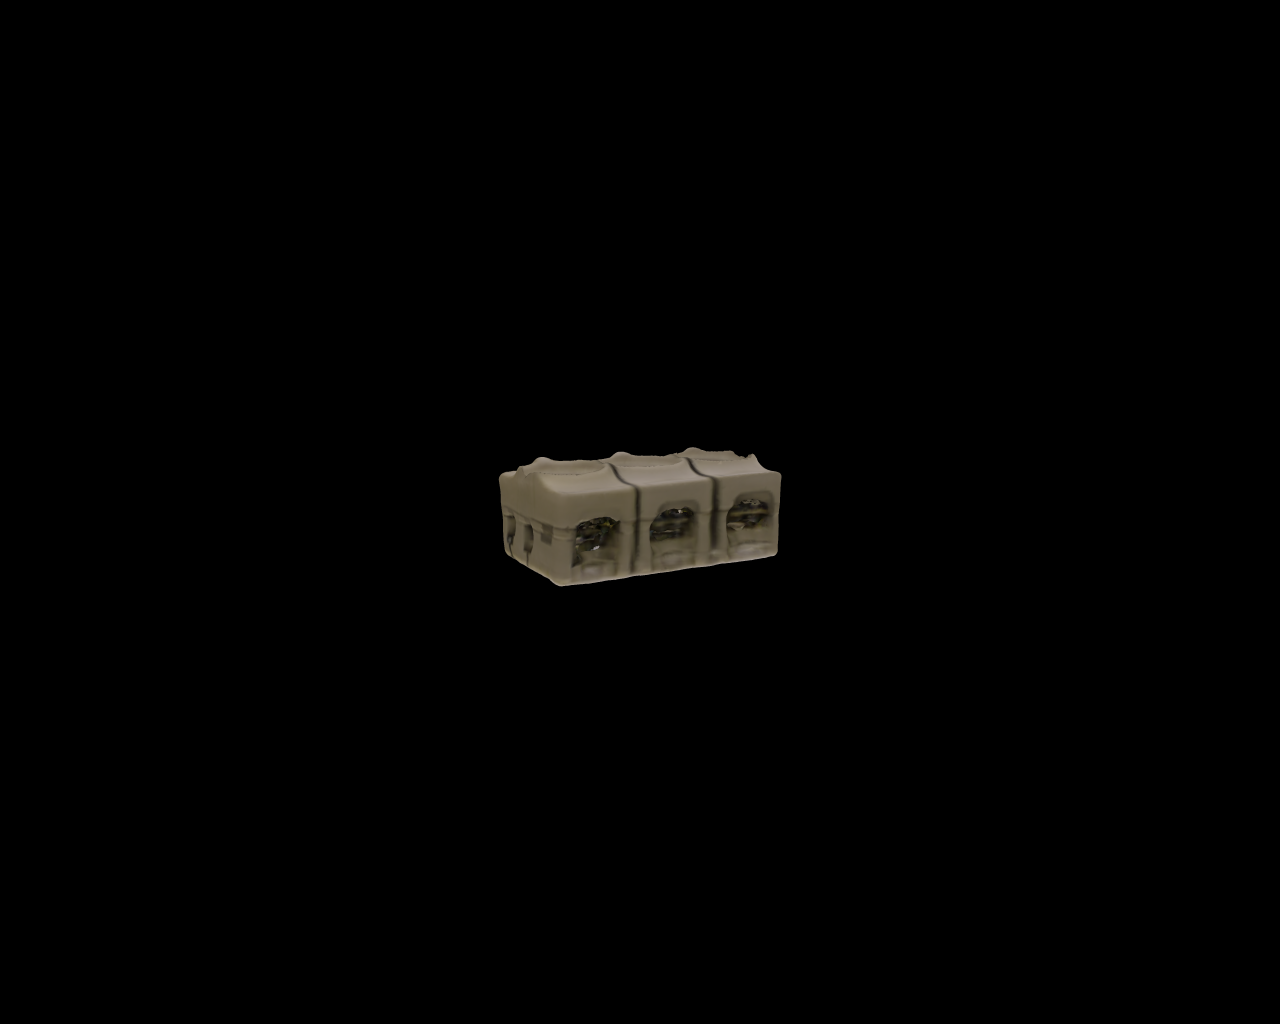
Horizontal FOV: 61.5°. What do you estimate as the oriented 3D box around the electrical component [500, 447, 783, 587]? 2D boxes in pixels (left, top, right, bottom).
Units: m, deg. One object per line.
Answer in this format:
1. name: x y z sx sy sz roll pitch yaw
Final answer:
1. electrical component: 0.001 -0.003 0.650 0.150 0.061 0.089 -5 12 -28
